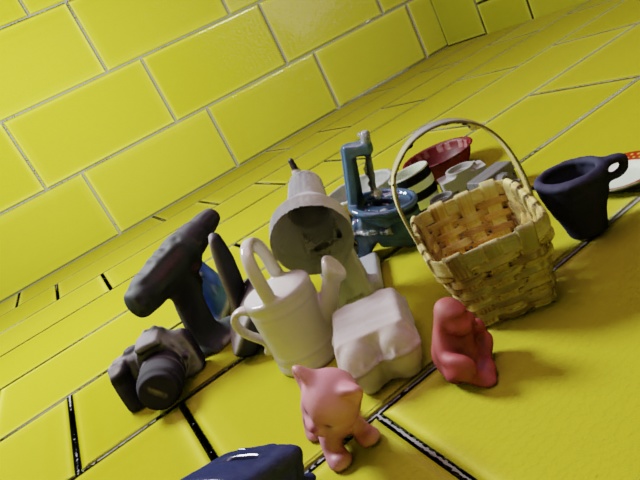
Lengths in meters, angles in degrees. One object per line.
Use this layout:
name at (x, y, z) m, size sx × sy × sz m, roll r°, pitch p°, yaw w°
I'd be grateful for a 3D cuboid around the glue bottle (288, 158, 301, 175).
glue bottle at (-0.033, -0.115, 1.347) m, size 0.037 × 0.173 × 0.078 m, roll -33°, pitch 19°, yaw -18°

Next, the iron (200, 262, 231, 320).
iron at (-0.259, 0.083, 1.168) m, size 0.119 × 0.142 × 0.257 m, roll -32°, pitch 18°, yaw -15°

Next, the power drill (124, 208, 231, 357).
power drill at (-0.215, 0.083, 0.992) m, size 0.075 × 0.209 × 0.230 m, roll -9°, pitch 25°, yaw 44°

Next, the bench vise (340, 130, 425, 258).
bench vise at (0.066, -0.064, 0.980) m, size 0.207 × 0.220 × 0.121 m, roll -25°, pitch 18°, yaw 7°

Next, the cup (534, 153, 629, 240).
cup at (0.351, -0.056, 0.750) m, size 0.117 × 0.095 × 0.091 m, roll -24°, pitch 18°, yaw 11°

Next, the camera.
camera at (-0.265, 0.206, 0.897) m, size 0.143 × 0.101 × 0.136 m, roll -28°, pitch 18°, yaw -1°

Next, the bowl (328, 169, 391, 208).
bowl at (0.095, -0.085, 1.240) m, size 0.167 × 0.075 × 0.167 m, roll -24°, pitch 18°, yaw 9°

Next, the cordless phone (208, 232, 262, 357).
cordless phone at (-0.138, 0.083, 0.920) m, size 0.094 × 0.185 × 0.147 m, roll -29°, pitch 18°, yaw -7°

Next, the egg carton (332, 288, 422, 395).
egg carton at (0.068, 0.120, 0.707) m, size 0.107 × 0.069 × 0.150 m, roll -25°, pitch 18°, yaw 7°

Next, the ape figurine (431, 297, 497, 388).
ape figurine at (0.147, 0.103, 0.605) m, size 0.078 × 0.092 × 0.076 m, roll -37°, pitch 20°, yaw -29°

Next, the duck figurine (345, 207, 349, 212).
duck figurine at (0.049, -0.025, 1.120) m, size 0.077 × 0.086 × 0.104 m, roll -28°, pitch 18°, yaw -1°

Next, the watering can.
watering can at (-0.046, 0.078, 0.786) m, size 0.173 × 0.194 × 0.100 m, roll -29°, pitch 18°, yaw -7°

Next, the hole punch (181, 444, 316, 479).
hole punch at (-0.074, 0.235, 0.555) m, size 0.108 × 0.091 × 0.101 m, roll -17°, pitch 20°, yaw 29°

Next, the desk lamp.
desk lamp at (0.008, 0.003, 0.885) m, size 0.118 × 0.214 × 0.203 m, roll -24°, pitch 18°, yaw 10°

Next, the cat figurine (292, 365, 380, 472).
cat figurine at (0.006, 0.166, 0.589) m, size 0.067 × 0.118 × 0.127 m, roll -33°, pitch 18°, yaw -17°
